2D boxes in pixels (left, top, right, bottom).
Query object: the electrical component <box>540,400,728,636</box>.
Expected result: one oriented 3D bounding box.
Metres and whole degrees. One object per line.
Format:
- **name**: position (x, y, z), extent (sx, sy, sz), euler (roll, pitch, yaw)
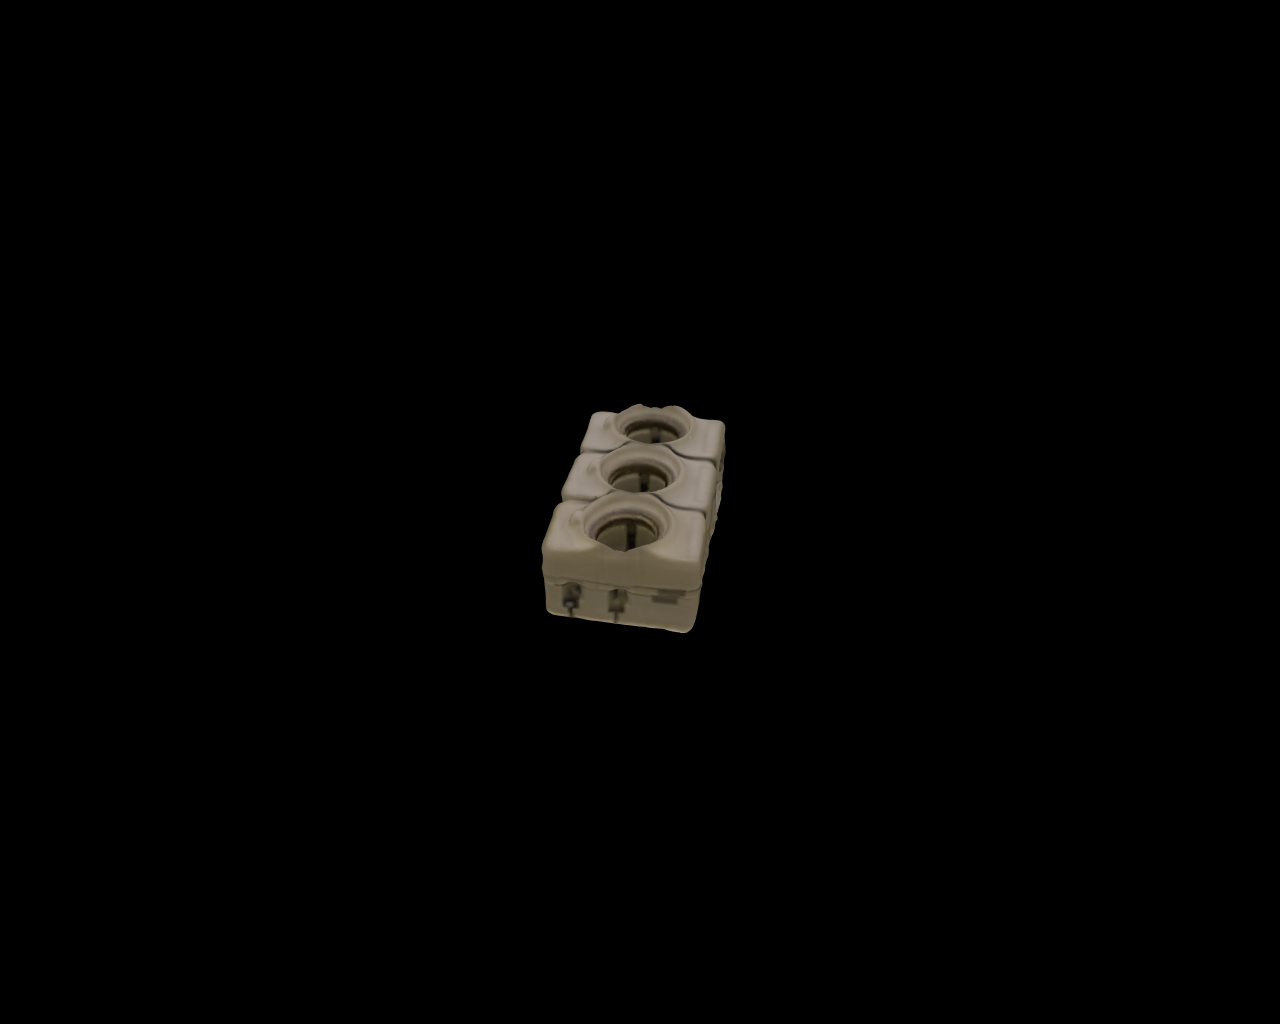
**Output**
- **electrical component**: position (0.001, -0.003, 0.650), extent (0.089, 0.061, 0.150), euler (6, 37, 8)
